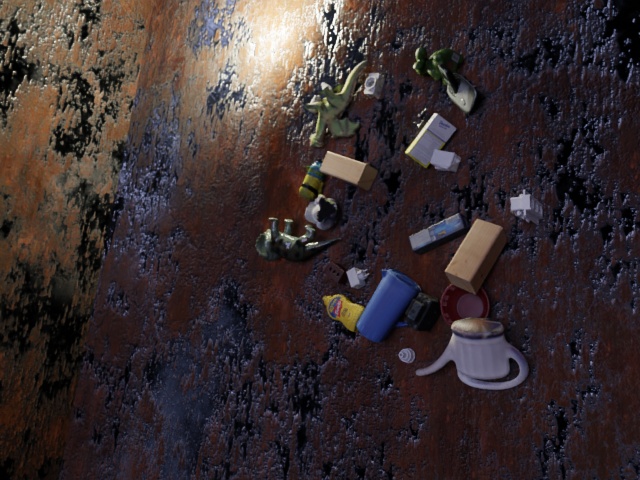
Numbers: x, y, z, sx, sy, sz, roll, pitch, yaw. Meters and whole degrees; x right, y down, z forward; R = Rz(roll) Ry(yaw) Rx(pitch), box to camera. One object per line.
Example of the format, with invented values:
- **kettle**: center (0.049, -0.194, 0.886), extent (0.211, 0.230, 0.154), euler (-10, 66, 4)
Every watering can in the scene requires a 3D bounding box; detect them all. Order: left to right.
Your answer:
- **watering can**: center (0.441, 0.342, 1.551), extent (0.347, 0.105, 0.222), euler (-3, 104, 30)

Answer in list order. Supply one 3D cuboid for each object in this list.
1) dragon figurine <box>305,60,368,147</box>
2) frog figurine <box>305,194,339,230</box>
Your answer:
- **dragon figurine**: center (0.091, -0.537, 2.155), extent (0.405, 0.122, 0.245), euler (-36, 74, 26)
- **frog figurine**: center (0.006, -0.104, 2.076), extent (0.157, 0.123, 0.138), euler (139, 118, -68)
